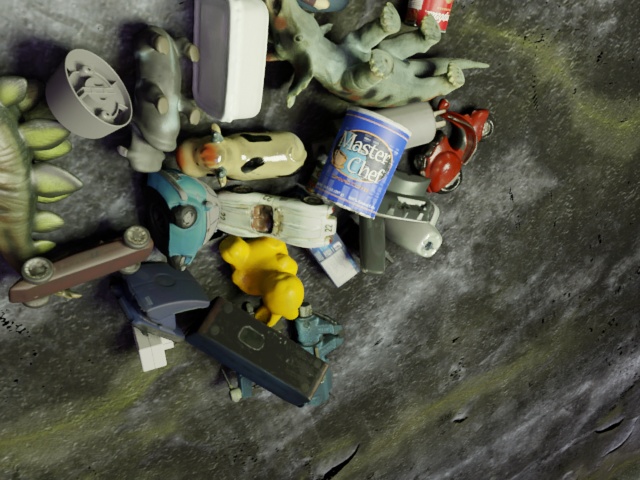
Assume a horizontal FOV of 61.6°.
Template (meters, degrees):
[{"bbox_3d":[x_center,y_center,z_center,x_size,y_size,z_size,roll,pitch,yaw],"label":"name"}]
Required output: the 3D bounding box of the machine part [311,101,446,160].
[{"bbox_3d":[0.101,-0.180,0.894,0.243,0.079,0.079,-15,124,-12],"label":"machine part"}]

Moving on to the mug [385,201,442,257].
[{"bbox_3d":[0.190,-0.022,1.028,0.109,0.107,0.080,-49,130,8],"label":"mug"}]

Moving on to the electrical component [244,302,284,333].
[{"bbox_3d":[-0.102,0.154,0.988,0.063,0.094,0.021,-14,160,-21],"label":"electrical component"}]

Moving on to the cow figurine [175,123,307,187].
[{"bbox_3d":[-0.112,-0.121,0.784,0.195,0.127,0.085,-7,94,-26],"label":"cow figurine"}]

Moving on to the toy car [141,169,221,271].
[{"bbox_3d":[-0.201,-0.038,0.811,0.103,0.109,0.161,-25,138,-36],"label":"toy car"}]

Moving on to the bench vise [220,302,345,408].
[{"bbox_3d":[-0.064,0.238,1.039,0.241,0.129,0.223,-16,121,-25],"label":"bench vise"}]

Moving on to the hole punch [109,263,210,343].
[{"bbox_3d":[-0.250,0.088,0.842,0.092,0.142,0.115,-49,142,7],"label":"hole punch"}]

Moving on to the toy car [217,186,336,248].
[{"bbox_3d":[-0.073,-0.036,0.852,0.202,0.056,0.073,10,115,11],"label":"toy car"}]

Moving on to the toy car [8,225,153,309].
[{"bbox_3d":[-0.331,0.033,0.754,0.202,0.053,0.089,-23,165,-37],"label":"toy car"}]

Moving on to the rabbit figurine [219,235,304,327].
[{"bbox_3d":[-0.085,0.073,0.893,0.122,0.173,0.162,-15,120,-25],"label":"rabbit figurine"}]

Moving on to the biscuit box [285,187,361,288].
[{"bbox_3d":[-0.002,-0.003,0.962,0.059,0.063,0.202,-37,128,-4],"label":"biscuit box"}]

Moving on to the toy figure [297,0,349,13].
[{"bbox_3d":[-0.031,-0.350,0.740,0.154,0.064,0.057,-2,127,-29],"label":"toy figure"}]

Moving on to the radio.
[{"bbox_3d":[-0.106,0.187,0.897,0.229,0.131,0.073,32,64,-7],"label":"radio"}]

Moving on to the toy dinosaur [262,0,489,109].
[{"bbox_3d":[0.082,-0.257,0.818,0.404,0.192,0.131,1,84,-44],"label":"toy dinosaur"}]

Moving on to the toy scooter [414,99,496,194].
[{"bbox_3d":[0.232,-0.179,0.979,0.135,0.075,0.184,33,96,-37],"label":"toy scooter"}]

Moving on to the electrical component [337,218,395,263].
[{"bbox_3d":[0.090,0.018,1.019,0.048,0.075,0.119,-45,132,1],"label":"electrical component"}]

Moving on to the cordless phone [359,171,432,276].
[{"bbox_3d":[0.130,-0.025,0.953,0.146,0.089,0.184,8,78,-31],"label":"cordless phone"}]

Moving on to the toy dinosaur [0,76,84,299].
[{"bbox_3d":[-0.408,-0.082,0.670,0.198,0.105,0.470,-15,135,-26],"label":"toy dinosaur"}]

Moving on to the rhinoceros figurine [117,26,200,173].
[{"bbox_3d":[-0.221,-0.183,0.709,0.073,0.112,0.190,-13,114,-58],"label":"rhinoceros figurine"}]
